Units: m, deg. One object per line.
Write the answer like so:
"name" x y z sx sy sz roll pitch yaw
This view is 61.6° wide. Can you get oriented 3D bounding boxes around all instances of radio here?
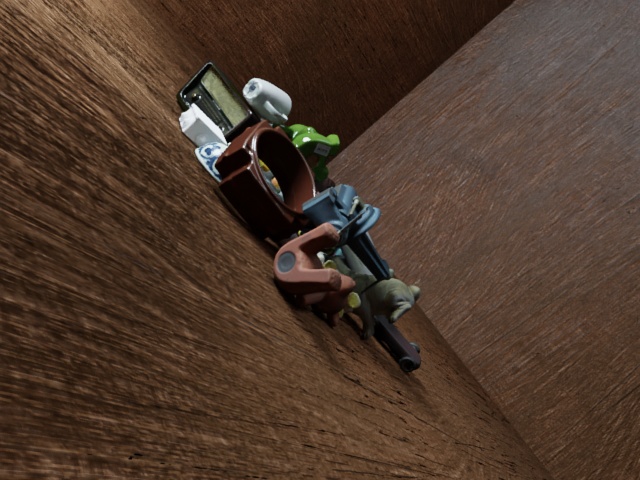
"radio" -0.241 -0.306 1.277 0.230 0.131 0.073 54 9 30

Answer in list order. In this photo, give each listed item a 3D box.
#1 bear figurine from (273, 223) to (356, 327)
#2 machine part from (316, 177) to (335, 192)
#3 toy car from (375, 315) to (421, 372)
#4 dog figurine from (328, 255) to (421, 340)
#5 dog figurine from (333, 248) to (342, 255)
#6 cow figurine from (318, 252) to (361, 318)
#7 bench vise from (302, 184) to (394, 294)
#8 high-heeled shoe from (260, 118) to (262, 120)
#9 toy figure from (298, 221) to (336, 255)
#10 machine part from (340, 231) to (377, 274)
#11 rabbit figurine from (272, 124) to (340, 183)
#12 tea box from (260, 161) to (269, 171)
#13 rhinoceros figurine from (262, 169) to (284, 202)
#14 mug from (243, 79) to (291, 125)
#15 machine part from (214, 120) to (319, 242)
"bear figurine" 0.012 0.070 0.919 0.195 0.132 0.120 36 45 -47
"machine part" -0.048 -0.129 1.431 0.179 0.180 0.056 40 53 -53
"toy car" 0.168 0.230 1.288 0.202 0.053 0.089 48 28 -2
"dog figurine" 0.099 0.092 1.157 0.190 0.172 0.121 57 -4 -1
"dog figurine" 0.075 0.061 1.362 0.219 0.108 0.191 53 26 -5
"cow figurine" 0.013 0.077 1.081 0.167 0.068 0.098 54 2 8
"bench vise" 0.071 -0.005 1.043 0.240 0.129 0.224 53 12 -17
"high-heeled shoe" -0.116 -0.213 1.441 0.145 0.086 0.248 32 -36 59
"toy figure" -0.001 0.000 1.191 0.180 0.089 0.082 103 -14 -71
"machine part" 0.106 0.058 1.258 0.079 0.079 0.243 -17 82 -82
"rabbit figurine" -0.052 -0.231 1.338 0.159 0.121 0.170 6 29 -22
"tea box" -0.177 -0.196 1.350 0.170 0.068 0.098 55 8 32
"rhinoceros figurine" -0.146 -0.127 1.194 0.190 0.073 0.112 56 22 16
"mug" -0.123 -0.315 1.238 0.107 0.081 0.110 23 34 -55
"machine part" -0.094 -0.115 1.040 0.200 0.087 0.201 52 30 -20
